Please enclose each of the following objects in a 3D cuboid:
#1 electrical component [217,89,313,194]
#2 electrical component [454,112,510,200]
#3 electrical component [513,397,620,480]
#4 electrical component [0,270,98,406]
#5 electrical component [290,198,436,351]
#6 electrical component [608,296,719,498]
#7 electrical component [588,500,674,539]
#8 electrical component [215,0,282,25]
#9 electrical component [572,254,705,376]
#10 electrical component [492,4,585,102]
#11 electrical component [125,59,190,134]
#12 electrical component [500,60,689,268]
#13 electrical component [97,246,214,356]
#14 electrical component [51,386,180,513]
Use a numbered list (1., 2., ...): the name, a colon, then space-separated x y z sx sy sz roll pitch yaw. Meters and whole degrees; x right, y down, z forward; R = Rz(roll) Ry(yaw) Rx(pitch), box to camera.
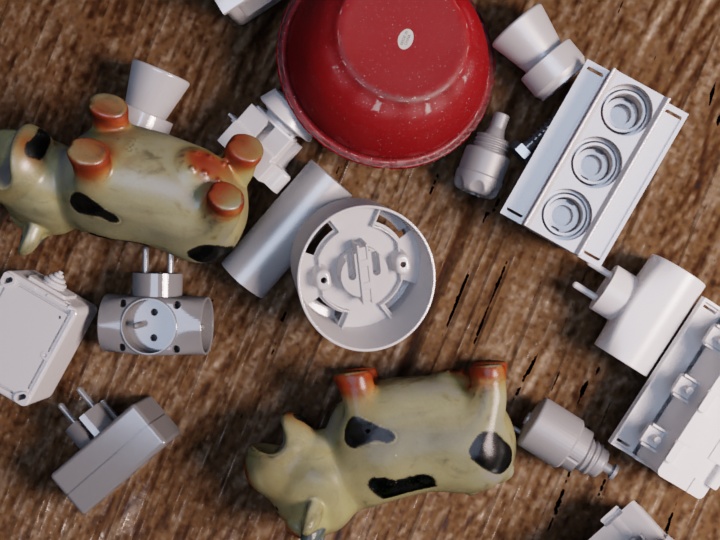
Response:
1. electrical component: -0.065 -0.098 0.785 0.066 0.048 0.055 44 98 11
2. electrical component: 0.093 -0.084 0.778 0.035 0.035 0.061 20 90 4
3. electrical component: 0.150 0.125 0.774 0.078 0.040 0.040 32 94 4
4. electrical component: -0.240 0.043 0.795 0.062 0.061 0.096 30 93 3
5. electrical component: 0.000 0.000 0.762 0.099 0.064 0.099 -5 110 -15
6. electrical component: 0.243 0.092 0.750 0.079 0.063 0.121 31 94 -13
7. electrical component: 0.171 0.225 0.760 0.121 0.079 0.063 -43 58 4
8. electrical component: -0.097 -0.285 0.777 0.105 0.060 0.186 -32 89 5
9. electrical component: 0.191 0.023 0.767 0.079 0.044 0.077 32 93 3
10. electrical component: 0.129 -0.155 0.768 0.045 0.045 0.055 -40 88 4
11. electrical component: -0.157 -0.121 0.793 0.045 0.045 0.055 23 93 4
12. electrical component: 0.163 -0.074 0.758 0.079 0.063 0.121 30 93 4
13. electrical component: -0.150 0.022 0.796 0.077 0.044 0.079 2 92 5
14. electrical component: -0.193 0.122 0.800 0.083 0.047 0.075 -41 89 5
